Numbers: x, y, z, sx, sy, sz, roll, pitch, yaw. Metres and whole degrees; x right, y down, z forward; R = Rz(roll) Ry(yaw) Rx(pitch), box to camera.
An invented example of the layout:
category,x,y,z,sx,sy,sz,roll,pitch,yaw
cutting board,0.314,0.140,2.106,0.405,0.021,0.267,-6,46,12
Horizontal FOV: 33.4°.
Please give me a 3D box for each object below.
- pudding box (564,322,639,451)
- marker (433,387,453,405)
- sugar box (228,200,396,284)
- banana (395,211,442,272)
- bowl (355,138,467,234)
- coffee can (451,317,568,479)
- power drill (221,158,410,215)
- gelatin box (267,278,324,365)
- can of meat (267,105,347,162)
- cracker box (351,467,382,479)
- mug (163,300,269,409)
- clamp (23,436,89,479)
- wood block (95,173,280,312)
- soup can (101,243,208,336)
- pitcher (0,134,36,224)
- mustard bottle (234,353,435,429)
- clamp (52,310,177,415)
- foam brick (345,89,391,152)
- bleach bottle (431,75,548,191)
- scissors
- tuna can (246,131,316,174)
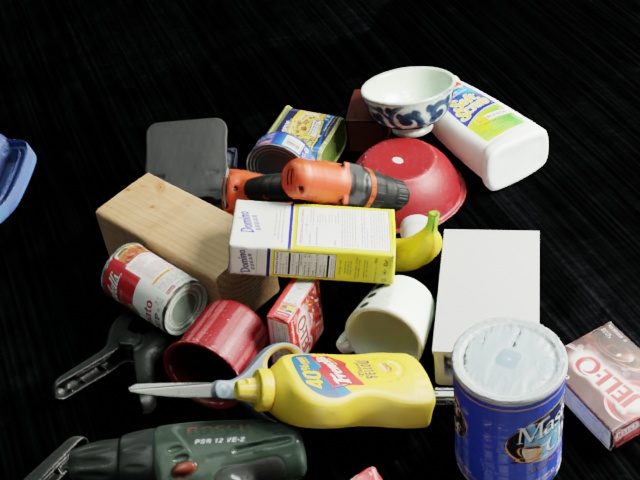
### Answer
category,x,y,z,sx,sy,sz,roll,pitch,yaw
pudding box,0.290,0.145,1.064,0.090,0.039,0.114,-25,43,-17
marker,0.160,0.159,1.085,0.121,0.020,0.020,-1,42,9
sugar box,-0.008,0.002,1.147,0.176,0.048,0.093,2,33,1
banana,0.076,0.003,1.231,0.037,0.069,0.198,-13,7,-40
bowl,0.102,-0.080,1.340,0.162,0.055,0.162,-5,41,5
coffee can,0.175,0.156,0.994,0.103,0.140,0.103,-5,41,4
power drill,-0.011,-0.058,1.264,0.184,0.057,0.188,9,-10,-42
gelatin box,-0.025,0.091,1.143,0.030,0.089,0.073,16,47,21
can of meat,-0.019,-0.128,1.415,0.084,0.057,0.102,11,45,19
cracker box,0.000,0.309,0.850,0.213,0.072,0.164,-30,78,-23
mug,-0.114,0.121,1.135,0.117,0.093,0.081,-26,20,40
clamp,-0.297,0.282,1.012,0.209,0.036,0.165,-21,42,-19
wood block,-0.156,0.012,1.254,0.206,0.091,0.090,26,52,33
soup can,-0.182,0.054,1.179,0.102,0.068,0.068,28,53,30
pitcher,-0.453,-0.030,1.324,0.145,0.149,0.243,18,43,-16
mustard bottle,0.010,0.147,1.048,0.191,0.058,0.096,2,26,-19
clamp,-0.217,0.124,1.177,0.120,0.039,0.171,5,37,8
foam brick,0.067,-0.162,1.442,0.053,0.051,0.078,2,42,14
bleach bottle,0.185,-0.160,1.413,0.102,0.068,0.251,-25,41,-20
scissors,-0.088,0.132,1.058,0.016,0.201,0.096,-22,52,54
tuna can,-0.049,-0.095,1.360,0.086,0.086,0.033,8,42,18
